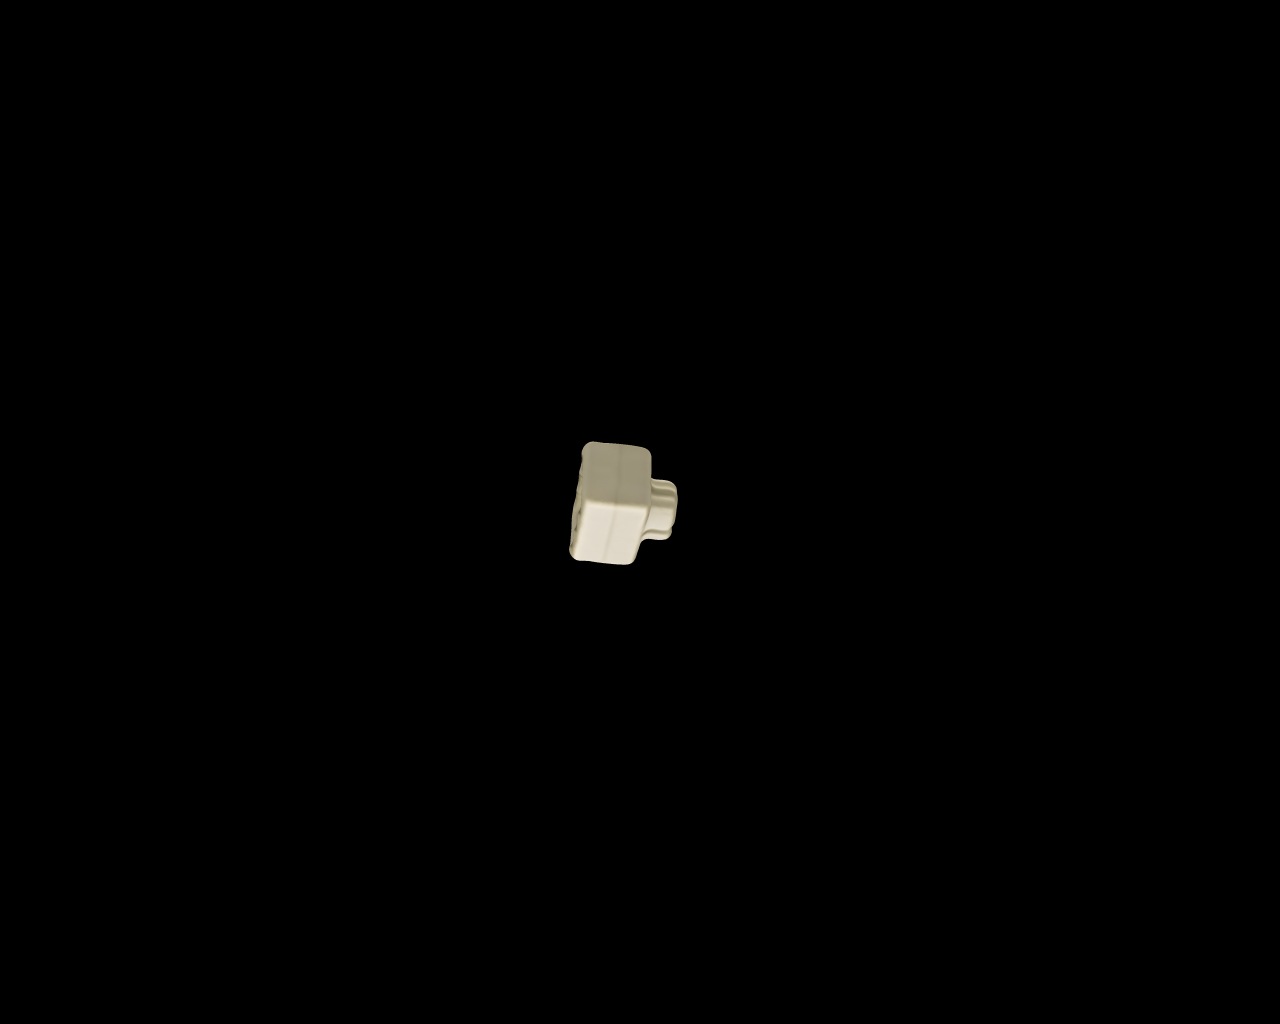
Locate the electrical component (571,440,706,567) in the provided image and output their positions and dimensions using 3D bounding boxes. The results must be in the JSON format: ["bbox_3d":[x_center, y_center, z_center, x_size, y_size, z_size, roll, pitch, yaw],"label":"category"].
[{"bbox_3d":[0.001,-0.003,0.650,0.077,0.047,0.065,5,-36,-8],"label":"electrical component"}]
